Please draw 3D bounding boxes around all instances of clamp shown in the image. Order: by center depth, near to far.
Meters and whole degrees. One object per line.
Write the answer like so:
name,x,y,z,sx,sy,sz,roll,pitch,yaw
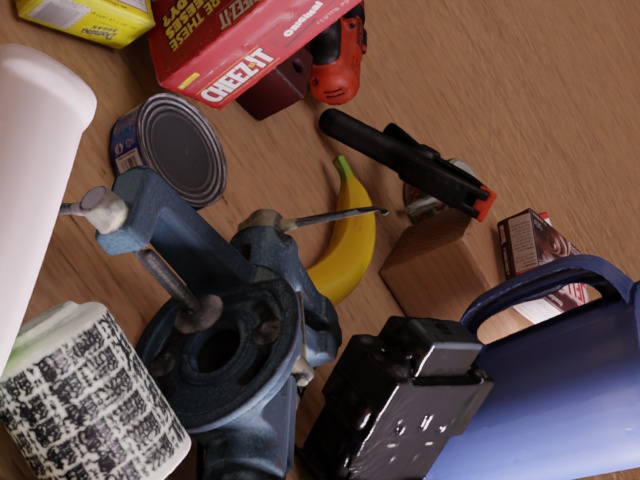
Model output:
clamp,0.090,-0.070,0.967,0.172,0.039,0.120,35,23,22

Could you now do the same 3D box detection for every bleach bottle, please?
bleach bottle,-0.178,0.025,0.525,0.068,0.103,0.251,32,44,-34

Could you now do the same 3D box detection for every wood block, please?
wood block,0.154,0.077,0.987,0.206,0.090,0.090,57,32,-13

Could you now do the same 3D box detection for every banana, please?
banana,0.010,0.010,0.874,0.069,0.037,0.197,37,38,-12

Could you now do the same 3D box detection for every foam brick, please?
foam brick,-0.050,-0.146,0.865,0.078,0.051,0.053,42,40,-33

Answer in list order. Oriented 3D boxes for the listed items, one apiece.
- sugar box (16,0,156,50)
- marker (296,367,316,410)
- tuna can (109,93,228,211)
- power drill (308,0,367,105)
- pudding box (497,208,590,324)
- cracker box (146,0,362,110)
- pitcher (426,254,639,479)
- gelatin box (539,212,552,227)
sugar box,-0.176,-0.228,0.744,0.093,0.048,0.176,11,57,-53
marker,-0.017,0.104,0.788,0.020,0.020,0.121,53,34,-20
tuna can,-0.106,-0.057,0.746,0.086,0.034,0.086,33,45,-41
power drill,-0.005,-0.240,0.939,0.187,0.057,0.184,59,25,-49
pudding box,0.206,0.035,0.966,0.113,0.039,0.090,30,46,-45
cracker box,-0.060,-0.227,0.770,0.072,0.164,0.214,19,46,-49
pitcher,0.166,0.120,0.832,0.144,0.243,0.149,23,52,-47
gelatin box,0.181,0.002,1.073,0.073,0.089,0.030,-16,86,-57
